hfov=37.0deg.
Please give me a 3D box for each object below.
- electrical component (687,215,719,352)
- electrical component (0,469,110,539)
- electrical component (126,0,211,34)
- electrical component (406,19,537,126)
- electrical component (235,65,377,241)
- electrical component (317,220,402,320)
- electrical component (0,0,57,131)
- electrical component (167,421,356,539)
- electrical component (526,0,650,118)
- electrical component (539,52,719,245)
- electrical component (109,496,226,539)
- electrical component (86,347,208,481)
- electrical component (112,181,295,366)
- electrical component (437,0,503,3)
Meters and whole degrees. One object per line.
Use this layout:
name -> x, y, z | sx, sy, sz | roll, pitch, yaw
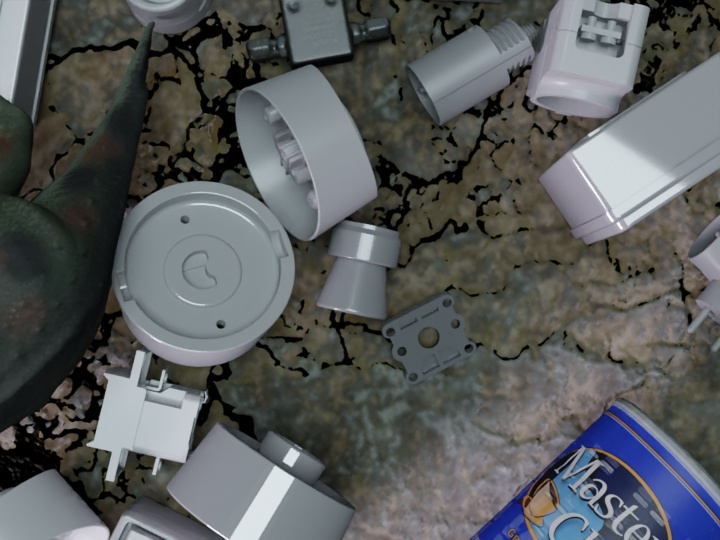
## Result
electrical component -> 0.239, 0.015, 0.676 | 0.077, 0.044, 0.079 | 39, 90, 0
electrical component -> -0.206, 0.167, 0.643 | 0.099, 0.099, 0.064 | -37, 84, -1
electrical component -> -0.123, -0.180, 0.671 | 0.055, 0.047, 0.055 | 0, 89, -1
electrical component -> 0.074, -0.130, 0.675 | 0.081, 0.043, 0.043 | -31, 90, -1
electrical component -> -0.034, -0.071, 0.649 | 0.064, 0.099, 0.099 | -28, 90, -7
electrical component -> 0.000, 0.000, 0.672 | 0.045, 0.045, 0.055 | 12, 89, -1
electrical component -> -0.252, -0.146, 0.664 | 0.109, 0.056, 0.108 | 9, 89, -1
electrical component -> -0.053, 0.131, 0.641 | 0.108, 0.108, 0.060 | 32, 83, 0
electrical component -> 0.135, -0.126, 0.653 | 0.050, 0.089, 0.055 | 12, 89, -1
electrical component -> 0.172, -0.069, 0.644 | 0.109, 0.108, 0.056 | -33, 87, -1
electrical component -> -0.112, 0.191, 0.660 | 0.096, 0.061, 0.061 | 26, 89, 0
electrical component -> -0.131, 0.091, 0.671 | 0.064, 0.042, 0.081 | 13, 90, -5
electrical component -> -0.097, 0.007, 0.658 | 0.108, 0.060, 0.108 | 4, 69, -11
electrical component -> 0.074, -0.197, 0.653 | 0.056, 0.089, 0.050 | 2, 89, -1
